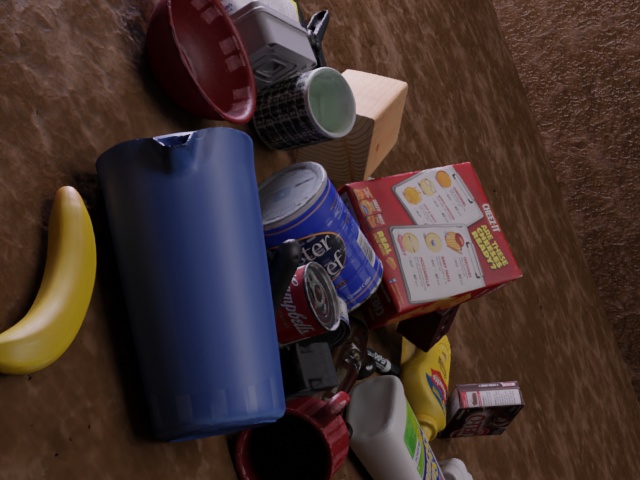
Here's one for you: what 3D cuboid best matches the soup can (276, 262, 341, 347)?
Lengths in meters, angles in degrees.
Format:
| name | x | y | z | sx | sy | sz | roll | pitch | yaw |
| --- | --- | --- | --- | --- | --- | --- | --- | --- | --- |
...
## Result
| name | x | y | z | sx | sy | sz | roll | pitch | yaw |
| --- | --- | --- | --- | --- | --- | --- | --- | --- | --- |
| soup can | -0.041 | 0.068 | 1.016 | 0.068 | 0.102 | 0.068 | 49 | 30 | -42 |

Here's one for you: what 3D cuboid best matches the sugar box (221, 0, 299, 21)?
| name | x | y | z | sx | sy | sz | roll | pitch | yaw |
| --- | --- | --- | --- | --- | --- | --- | --- | --- | --- |
| sugar box | -0.083 | -0.282 | 1.287 | 0.176 | 0.048 | 0.093 | 29 | 47 | -54 |

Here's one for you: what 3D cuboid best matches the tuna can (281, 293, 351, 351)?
| name | x | y | z | sx | sy | sz | roll | pitch | yaw |
| --- | --- | --- | --- | --- | --- | --- | --- | --- | --- |
| tuna can | -0.013 | 0.084 | 1.091 | 0.086 | 0.086 | 0.034 | 43 | 32 | -48 |

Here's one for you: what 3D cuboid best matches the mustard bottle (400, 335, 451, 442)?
| name | x | y | z | sx | sy | sz | roll | pitch | yaw |
| --- | --- | --- | --- | --- | --- | --- | --- | --- | --- |
| mustard bottle | 0.134 | 0.193 | 1.379 | 0.191 | 0.058 | 0.096 | -77 | 149 | -52 |

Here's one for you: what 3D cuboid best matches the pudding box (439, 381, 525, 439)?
| name | x | y | z | sx | sy | sz | roll | pitch | yaw |
| --- | --- | --- | --- | --- | --- | --- | --- | --- | --- |
| pudding box | 0.213 | 0.229 | 1.429 | 0.114 | 0.090 | 0.039 | 104 | -20 | -56 |

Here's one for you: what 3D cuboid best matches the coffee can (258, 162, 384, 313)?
| name | x | y | z | sx | sy | sz | roll | pitch | yaw |
| --- | --- | --- | --- | --- | --- | --- | --- | --- | --- |
| coffee can | -0.008 | 0.001 | 1.148 | 0.140 | 0.103 | 0.102 | 57 | 26 | -30 |

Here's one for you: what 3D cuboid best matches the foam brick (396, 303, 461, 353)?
| name | x | y | z | sx | sy | sz | roll | pitch | yaw |
| --- | --- | --- | --- | --- | --- | --- | --- | --- | --- |
| foam brick | 0.139 | 0.094 | 1.361 | 0.051 | 0.078 | 0.052 | 36 | 50 | 19 |

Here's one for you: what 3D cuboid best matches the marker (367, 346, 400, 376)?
| name | x | y | z | sx | sy | sz | roll | pitch | yaw |
| --- | --- | --- | --- | --- | --- | --- | --- | --- | --- |
| marker | 0.067 | 0.147 | 1.313 | 0.121 | 0.020 | 0.020 | 37 | 39 | -53 |

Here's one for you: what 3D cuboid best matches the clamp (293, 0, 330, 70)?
| name | x | y | z | sx | sy | sz | roll | pitch | yaw |
| --- | --- | --- | --- | --- | --- | --- | --- | --- | --- |
| clamp | -0.017 | -0.263 | 1.435 | 0.164 | 0.036 | 0.210 | 25 | 51 | -60 |

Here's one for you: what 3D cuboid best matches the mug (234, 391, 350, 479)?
| name | x | y | z | sx | sy | sz | roll | pitch | yaw |
| --- | --- | --- | --- | --- | --- | --- | --- | --- | --- |
| mug | -0.014 | 0.182 | 0.977 | 0.093 | 0.117 | 0.081 | 41 | 14 | 11 |

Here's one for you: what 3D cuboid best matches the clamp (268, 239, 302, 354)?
| name | x | y | z | sx | sy | sz | roll | pitch | yaw |
| --- | --- | --- | --- | --- | --- | --- | --- | --- | --- |
| clamp | -0.059 | 0.072 | 0.952 | 0.039 | 0.120 | 0.171 | -3 | 88 | -37 |

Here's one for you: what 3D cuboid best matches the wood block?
| name | x | y | z | sx | sy | sz | roll | pitch | yaw |
| --- | --- | --- | --- | --- | --- | --- | --- | --- | --- |
| wood block | 0.044 | -0.149 | 1.372 | 0.205 | 0.090 | 0.091 | -52 | 155 | -65 |

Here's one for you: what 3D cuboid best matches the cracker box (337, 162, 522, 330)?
| name | x | y | z | sx | sy | sz | roll | pitch | yaw |
| --- | --- | --- | --- | --- | --- | --- | --- | --- | --- |
| cracker box | 0.123 | 0.004 | 1.292 | 0.213 | 0.072 | 0.164 | -12 | 74 | -38 |

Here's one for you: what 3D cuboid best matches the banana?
| name | x | y | z | sx | sy | sz | roll | pitch | yaw |
| --- | --- | --- | --- | --- | --- | --- | --- | --- | --- |
| banana | -0.195 | 0.036 | 0.770 | 0.069 | 0.037 | 0.197 | 60 | 24 | -27 |

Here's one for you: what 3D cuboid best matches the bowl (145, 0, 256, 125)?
| name | x | y | z | sx | sy | sz | roll | pitch | yaw |
| --- | --- | --- | --- | --- | --- | --- | --- | --- | --- |
| bowl | -0.129 | -0.184 | 1.084 | 0.162 | 0.055 | 0.162 | 49 | 31 | -42 |

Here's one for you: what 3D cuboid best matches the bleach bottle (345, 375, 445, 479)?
| name | x | y | z | sx | sy | sz | roll | pitch | yaw |
| --- | --- | --- | --- | --- | --- | --- | --- | --- | --- |
| bleach bottle | 0.111 | 0.279 | 1.251 | 0.250 | 0.068 | 0.102 | 59 | 24 | -31 |

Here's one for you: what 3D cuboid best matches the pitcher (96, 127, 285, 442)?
| name | x | y | z | sx | sy | sz | roll | pitch | yaw |
| --- | --- | --- | --- | --- | --- | --- | --- | --- | --- |
| pitcher | -0.101 | 0.040 | 0.887 | 0.149 | 0.145 | 0.243 | 5 | 70 | -53 |
